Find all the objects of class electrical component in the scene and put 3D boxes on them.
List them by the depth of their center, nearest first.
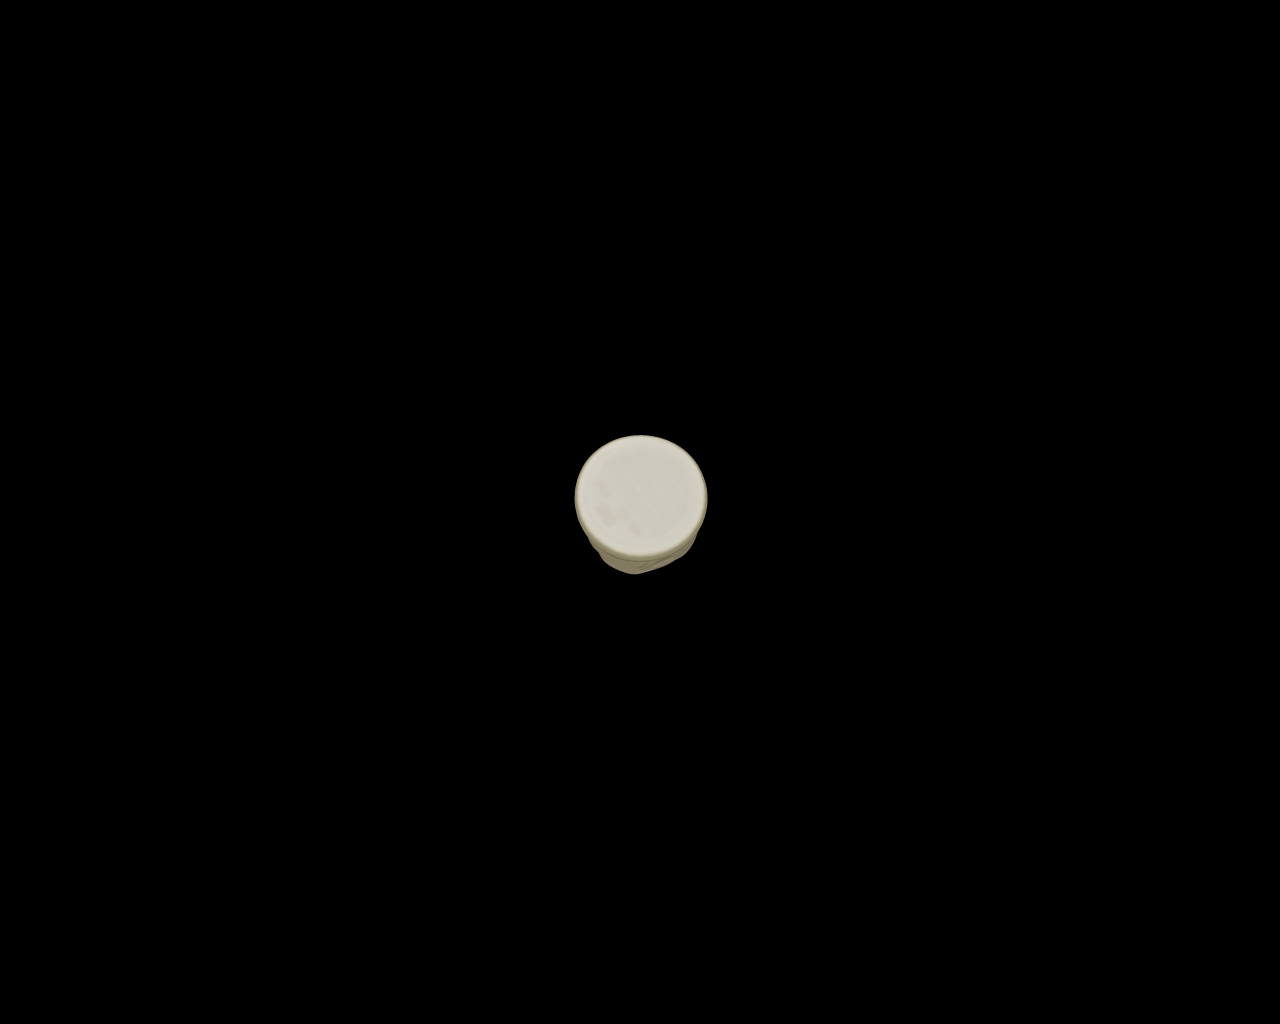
[{"bbox_3d":[0.001,-0.003,0.650,0.080,0.080,0.051,0,-19,0],"label":"electrical component"}]
